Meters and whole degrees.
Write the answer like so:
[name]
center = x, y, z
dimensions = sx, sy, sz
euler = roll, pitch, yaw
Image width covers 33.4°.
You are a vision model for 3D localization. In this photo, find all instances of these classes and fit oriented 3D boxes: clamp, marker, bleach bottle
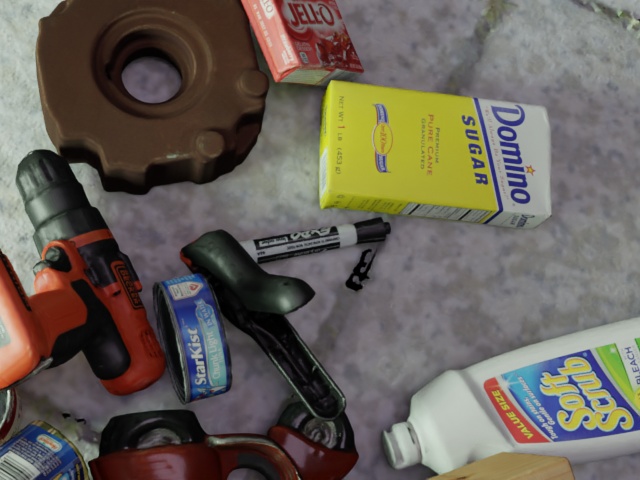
[clamp]
center = -0.044, 0.036, 0.716
dimensions = 0.039, 0.120, 0.172
euler = -30, 51, -26
[marker]
center = -0.005, 0.001, 0.794
dimensions = 0.121, 0.020, 0.020
euler = -10, 77, -13
[bleach bottle]
center = 0.169, 0.125, 0.772
dimensions = 0.250, 0.068, 0.102
euler = -14, 79, -12

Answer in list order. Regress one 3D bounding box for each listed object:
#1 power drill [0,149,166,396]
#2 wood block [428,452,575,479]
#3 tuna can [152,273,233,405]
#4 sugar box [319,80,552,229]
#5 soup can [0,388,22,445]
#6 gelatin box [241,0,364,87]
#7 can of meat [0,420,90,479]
[power drill]
center = -0.178, 0.019, 0.674
dimensions = 0.057, 0.187, 0.184
euler = -30, 82, 14
[wood block]
center = 0.058, 0.206, 0.655
dimensions = 0.205, 0.091, 0.090
euler = -15, 87, -21
[tuna can]
center = -0.087, 0.067, 0.726
dimensions = 0.033, 0.086, 0.086
euler = -13, 78, -16
[sugar box]
center = 0.089, -0.064, 0.816
dimensions = 0.176, 0.048, 0.093
euler = 4, 74, -9
[soup can]
center = -0.227, 0.107, 0.679
dimensions = 0.068, 0.102, 0.068
euler = 3, 74, -10
[gelatin box]
center = -0.012, -0.155, 0.805
dimensions = 0.089, 0.030, 0.073
euler = -6, 71, -55
[can of meat]
center = -0.187, 0.174, 0.660
dimensions = 0.058, 0.102, 0.083
euler = 23, 40, 27
